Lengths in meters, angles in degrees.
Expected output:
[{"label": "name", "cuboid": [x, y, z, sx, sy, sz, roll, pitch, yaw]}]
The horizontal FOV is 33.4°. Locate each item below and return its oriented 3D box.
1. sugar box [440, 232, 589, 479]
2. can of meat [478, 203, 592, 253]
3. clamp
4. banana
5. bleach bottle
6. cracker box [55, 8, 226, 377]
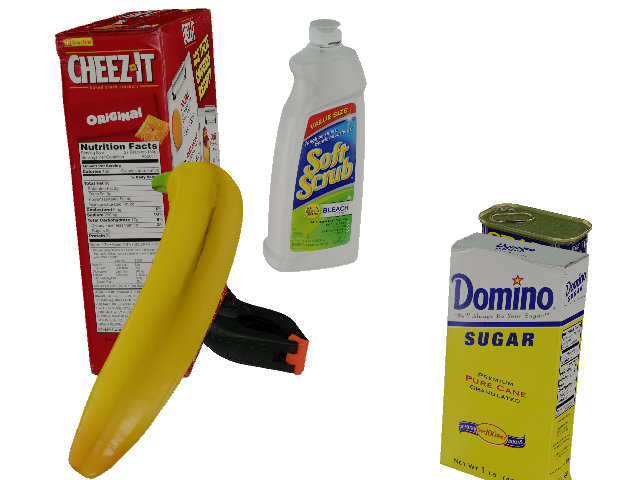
[{"label": "sugar box", "cuboid": [0.138, 0.089, 0.773, 0.093, 0.176, 0.048, 12, 21, 37]}, {"label": "can of meat", "cuboid": [0.198, 0.020, 0.998, 0.102, 0.084, 0.057, 16, 28, 37]}, {"label": "clamp", "cuboid": [-0.076, 0.065, 0.894, 0.172, 0.039, 0.120, 20, 27, 24]}, {"label": "banana", "cuboid": [-0.070, 0.021, 0.509, 0.037, 0.197, 0.070, 32, -51, -20]}, {"label": "bleach bottle", "cuboid": [-0.006, -0.094, 1.070, 0.102, 0.251, 0.068, -6, 28, -15]}, {"label": "cracker box", "cuboid": [-0.111, -0.038, 0.701, 0.072, 0.214, 0.164, -1, 16, 4]}]
